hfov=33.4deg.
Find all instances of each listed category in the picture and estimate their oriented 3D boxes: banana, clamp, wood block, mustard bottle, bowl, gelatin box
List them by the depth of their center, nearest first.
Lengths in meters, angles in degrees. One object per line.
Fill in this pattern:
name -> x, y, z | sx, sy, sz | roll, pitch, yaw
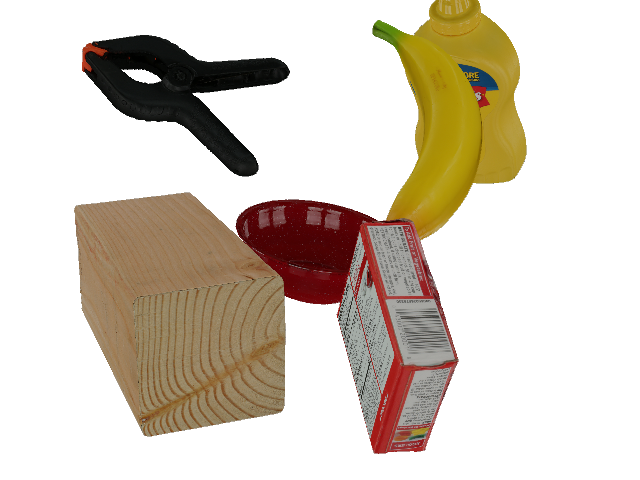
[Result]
gelatin box -> 0.035, 0.046, 0.514 | 0.030, 0.089, 0.073 | -2, -42, -13
banana -> 0.070, -0.068, 0.682 | 0.069, 0.198, 0.037 | 1, -42, -2
wood block -> -0.099, 0.039, 0.708 | 0.090, 0.090, 0.206 | -7, 19, -21
clamp -> -0.109, -0.132, 0.886 | 0.171, 0.120, 0.039 | 27, -39, -2
mustard bottle -> 0.120, -0.134, 0.897 | 0.096, 0.058, 0.191 | 16, -37, 26
bowl -> -0.006, 0.016, 1.037 | 0.162, 0.055, 0.162 | 8, 25, -4
